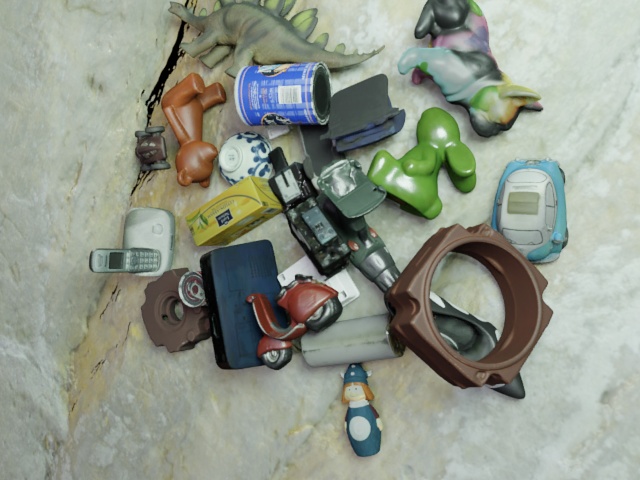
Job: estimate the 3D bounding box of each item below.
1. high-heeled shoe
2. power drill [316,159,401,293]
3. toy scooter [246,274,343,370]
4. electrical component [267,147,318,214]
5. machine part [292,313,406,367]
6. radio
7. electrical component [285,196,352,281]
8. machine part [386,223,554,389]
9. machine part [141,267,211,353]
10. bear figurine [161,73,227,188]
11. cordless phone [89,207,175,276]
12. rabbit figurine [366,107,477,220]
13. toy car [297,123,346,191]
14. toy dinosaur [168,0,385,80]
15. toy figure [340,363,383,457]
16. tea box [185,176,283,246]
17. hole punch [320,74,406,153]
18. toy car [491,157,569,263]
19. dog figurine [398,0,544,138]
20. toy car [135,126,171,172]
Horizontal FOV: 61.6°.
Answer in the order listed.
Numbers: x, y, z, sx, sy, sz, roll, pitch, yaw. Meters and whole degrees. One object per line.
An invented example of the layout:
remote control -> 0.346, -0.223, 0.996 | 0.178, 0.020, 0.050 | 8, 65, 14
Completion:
high-heeled shoe -> 0.204, 0.153, 0.812 | 0.249, 0.145, 0.086 | 43, 109, 23
power drill -> 0.069, -0.022, 0.867 | 0.086, 0.207, 0.232 | -36, 63, -5
toy scooter -> -0.057, 0.120, 0.918 | 0.184, 0.075, 0.135 | -43, 69, 14
electrical component -> -0.057, -0.113, 1.007 | 0.075, 0.047, 0.119 | -33, 75, 23
machine part -> 0.056, 0.175, 0.928 | 0.243, 0.079, 0.079 | -15, 82, 26
radio -> -0.138, 0.121, 0.991 | 0.073, 0.131, 0.229 | -24, 75, 58
electrical component -> -0.002, -0.003, 0.875 | 0.058, 0.134, 0.115 | -35, 77, -9
machine part -> 0.215, 0.091, 0.767 | 0.201, 0.087, 0.201 | 43, 69, -4
machine part -> -0.298, 0.147, 1.126 | 0.180, 0.056, 0.179 | -1, 88, 29
bear figurine -> -0.243, -0.209, 1.068 | 0.132, 0.120, 0.196 | -22, 81, 22
cordless phone -> -0.393, 0.002, 1.106 | 0.089, 0.184, 0.146 | 6, 93, 32
rabbit figurine -> 0.172, -0.129, 0.854 | 0.159, 0.121, 0.170 | 28, 87, 21
toy car -> -0.002, -0.188, 0.975 | 0.074, 0.056, 0.201 | -17, 78, 20
toy dinosaur -> -0.106, -0.381, 1.009 | 0.472, 0.105, 0.198 | 30, 100, 20
toy figure -> 0.071, 0.291, 0.932 | 0.064, 0.058, 0.154 | -9, 82, -11
tea box -> -0.161, -0.053, 1.034 | 0.170, 0.098, 0.068 | -27, 78, 23
hole punch -> 0.080, -0.195, 0.894 | 0.142, 0.092, 0.116 | -13, 49, 25
toy car -> 0.307, -0.044, 0.787 | 0.109, 0.103, 0.161 | 6, 94, 27
dog figurine -> 0.246, -0.266, 0.822 | 0.219, 0.108, 0.191 | 29, 99, 21
toy car -> -0.352, -0.185, 1.110 | 0.202, 0.053, 0.089 | 16, 111, 63
